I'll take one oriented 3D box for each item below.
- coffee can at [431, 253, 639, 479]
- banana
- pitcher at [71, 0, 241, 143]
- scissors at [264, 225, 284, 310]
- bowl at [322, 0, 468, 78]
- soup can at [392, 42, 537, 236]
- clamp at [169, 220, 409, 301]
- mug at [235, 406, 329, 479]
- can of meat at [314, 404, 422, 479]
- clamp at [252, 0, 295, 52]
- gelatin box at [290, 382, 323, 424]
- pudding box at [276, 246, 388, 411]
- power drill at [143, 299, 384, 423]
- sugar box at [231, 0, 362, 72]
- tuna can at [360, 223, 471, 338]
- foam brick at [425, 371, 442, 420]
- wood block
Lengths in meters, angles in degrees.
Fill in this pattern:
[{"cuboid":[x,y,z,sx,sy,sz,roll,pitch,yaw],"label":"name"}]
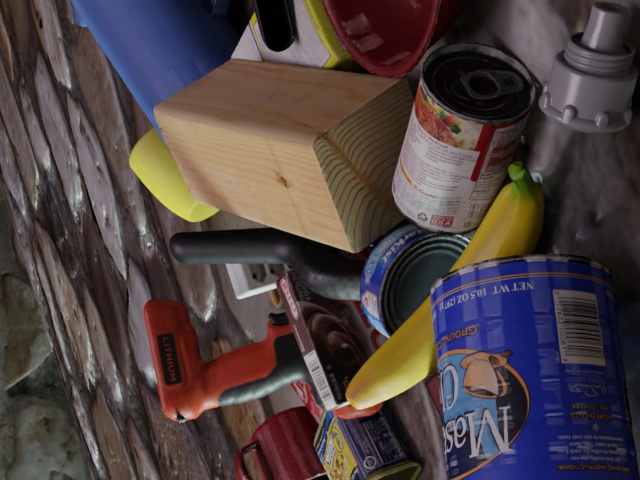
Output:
[{"cuboid":[0.116,0.090,0.582,0.103,0.102,0.140,130,141,-63],"label":"coffee can"},{"cuboid":[0.085,0.030,0.666,0.198,0.069,0.037,-59,43,25],"label":"banana"},{"cuboid":[-0.141,-0.207,1.007,0.243,0.145,0.149,57,165,25],"label":"pitcher"},{"cuboid":[-0.040,-0.019,1.024,0.096,0.016,0.202,33,135,54],"label":"scissors"},{"cuboid":[0.052,-0.185,0.657,0.162,0.055,0.162,47,145,47],"label":"bowl"},{"cuboid":[0.085,-0.059,0.651,0.068,0.068,0.102,58,153,32],"label":"soup can"},{"cuboid":[-0.005,0.001,0.813,0.210,0.164,0.036,33,148,43],"label":"clamp"},{"cuboid":[-0.028,0.217,1.035,0.081,0.117,0.093,62,143,36],"label":"mug"},{"cuboid":[0.038,0.190,0.937,0.084,0.057,0.102,62,154,31],"label":"can of meat"},{"cuboid":[-0.042,-0.221,0.731,0.120,0.039,0.171,-11,102,67],"label":"clamp"},{"cuboid":[-0.004,0.122,1.018,0.073,0.030,0.089,48,146,45],"label":"gelatin box"},{"cuboid":[0.027,0.067,0.838,0.113,0.089,0.039,69,158,8],"label":"pudding box"},{"cuboid":[-0.049,0.070,0.895,0.057,0.187,0.184,39,-140,-83],"label":"power drill"},{"cuboid":[-0.016,-0.150,0.846,0.093,0.048,0.176,66,159,8],"label":"sugar box"},{"cuboid":[0.070,0.032,0.721,0.034,0.086,0.086,31,133,60],"label":"tuna can"},{"cuboid":[0.116,0.093,0.671,0.051,0.078,0.053,65,157,18],"label":"foam brick"},{"cuboid":[-0.023,-0.068,0.783,0.206,0.090,0.091,19,138,50],"label":"wood block"}]
